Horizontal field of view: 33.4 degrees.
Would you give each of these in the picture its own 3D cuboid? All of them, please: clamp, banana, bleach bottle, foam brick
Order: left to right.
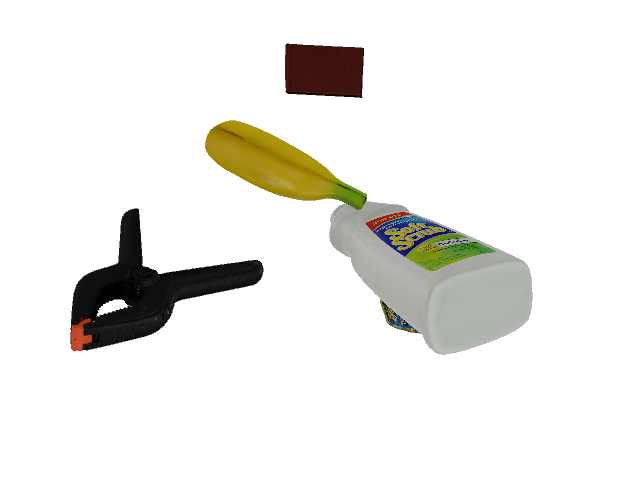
[{"bbox_3d":[-0.178,0.038,1.029,0.165,0.036,0.209,26,36,24],"label":"clamp"},{"bbox_3d":[-0.046,-0.058,0.778,0.069,0.037,0.198,37,-4,-35],"label":"banana"},{"bbox_3d":[0.003,-0.175,1.101,0.078,0.051,0.053,2,10,-6],"label":"foam brick"},{"bbox_3d":[0.071,0.016,0.926,0.102,0.068,0.251,-14,23,-23],"label":"bleach bottle"}]

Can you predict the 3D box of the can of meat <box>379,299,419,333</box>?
[{"bbox_3d":[0.098,0.043,1.149,0.057,0.084,0.102,6,17,-5],"label":"can of meat"}]
